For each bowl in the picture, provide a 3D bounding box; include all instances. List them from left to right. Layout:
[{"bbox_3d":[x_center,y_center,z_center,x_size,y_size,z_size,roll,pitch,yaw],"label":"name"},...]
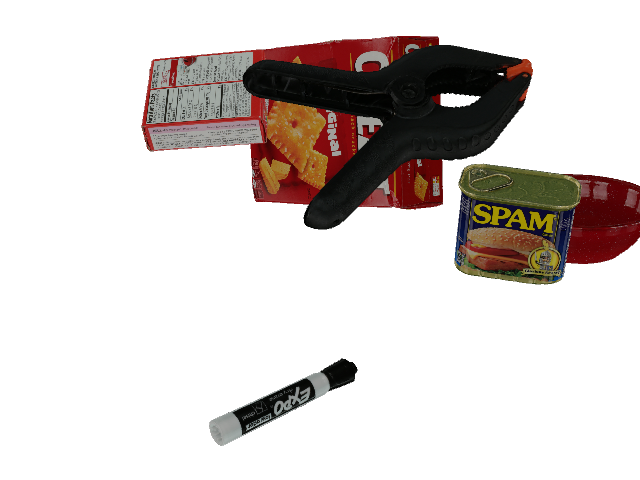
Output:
[{"bbox_3d":[0.265,-0.019,1.102,0.162,0.055,0.162,-2,23,0],"label":"bowl"}]

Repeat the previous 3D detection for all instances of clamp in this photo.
[{"bbox_3d":[0.047,-0.066,0.622,0.171,0.120,0.039,-10,-26,-7],"label":"clamp"}]

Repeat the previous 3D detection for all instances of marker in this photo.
[{"bbox_3d":[-0.023,0.112,0.756,0.120,0.020,0.020,-22,12,-31],"label":"marker"}]

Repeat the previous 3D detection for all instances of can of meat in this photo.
[{"bbox_3d":[0.168,-0.013,0.926,0.102,0.084,0.057,9,33,11],"label":"can of meat"}]

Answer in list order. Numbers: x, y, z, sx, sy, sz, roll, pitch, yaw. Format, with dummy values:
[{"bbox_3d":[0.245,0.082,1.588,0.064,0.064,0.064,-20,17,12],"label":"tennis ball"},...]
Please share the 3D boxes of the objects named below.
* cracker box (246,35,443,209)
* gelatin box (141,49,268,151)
[{"bbox_3d":[0.018,-0.117,1.077,0.071,0.164,0.214,-10,11,-44],"label":"cracker box"},{"bbox_3d":[-0.083,-0.103,0.784,0.089,0.073,0.030,-5,-39,5],"label":"gelatin box"}]
